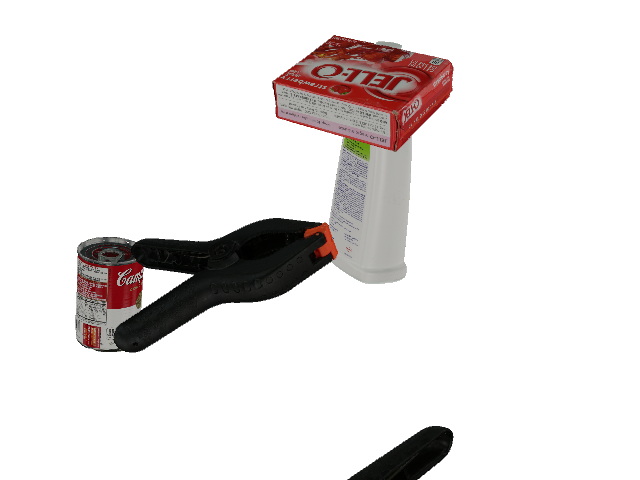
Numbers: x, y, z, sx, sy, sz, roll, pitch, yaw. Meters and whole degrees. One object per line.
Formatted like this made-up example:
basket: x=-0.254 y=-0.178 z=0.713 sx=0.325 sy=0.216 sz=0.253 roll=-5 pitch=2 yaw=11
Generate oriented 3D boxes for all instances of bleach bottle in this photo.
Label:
bleach bottle: x=0.062 y=-0.087 z=1.157 sx=0.067 sy=0.251 sz=0.103 roll=-6 pitch=24 yaw=-32

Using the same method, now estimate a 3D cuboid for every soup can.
soup can: x=-0.218 y=0.056 z=1.103 sx=0.068 sy=0.102 sz=0.068 roll=6 pitch=21 yaw=-2

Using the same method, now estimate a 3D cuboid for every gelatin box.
gelatin box: x=0.027 y=-0.094 z=0.662 sx=0.089 sy=0.030 sz=0.073 roll=18 pitch=42 yaw=27

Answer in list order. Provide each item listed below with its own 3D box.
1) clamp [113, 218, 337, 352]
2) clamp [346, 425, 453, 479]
clamp: x=-0.074 y=0.028 z=0.784 sx=0.172 sy=0.120 sz=0.039 roll=-12 pitch=-49 yaw=18
clamp: x=0.001 y=0.176 z=0.646 sx=0.210 sy=0.036 sz=0.164 roll=-5 pitch=29 yaw=4
